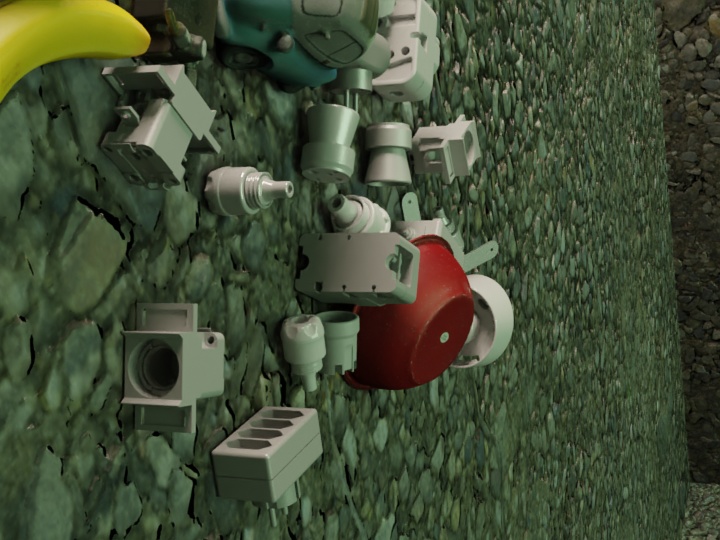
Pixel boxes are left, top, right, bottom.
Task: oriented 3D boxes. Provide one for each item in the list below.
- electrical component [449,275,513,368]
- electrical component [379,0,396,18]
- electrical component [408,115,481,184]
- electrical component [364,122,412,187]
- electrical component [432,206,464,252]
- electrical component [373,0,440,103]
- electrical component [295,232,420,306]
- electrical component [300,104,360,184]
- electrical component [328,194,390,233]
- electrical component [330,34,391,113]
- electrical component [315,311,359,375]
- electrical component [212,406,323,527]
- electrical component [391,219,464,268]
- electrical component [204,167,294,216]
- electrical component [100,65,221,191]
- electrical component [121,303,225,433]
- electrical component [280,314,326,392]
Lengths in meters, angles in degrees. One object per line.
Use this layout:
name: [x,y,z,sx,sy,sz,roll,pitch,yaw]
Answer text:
electrical component: [0.114,0.056,1.149,0.064,0.099,0.099,-8,98,-59]
electrical component: [0.013,-0.260,0.987,0.046,0.040,0.040,75,27,-42]
electrical component: [0.088,-0.126,1.125,0.081,0.064,0.042,-56,140,-52]
electrical component: [0.026,-0.108,1.009,0.045,0.045,0.055,5,85,-66]
electrical component: [0.092,-0.041,1.171,0.035,0.035,0.061,-61,141,-48]
electrical component: [0.041,-0.212,1.031,0.059,0.054,0.095,26,66,-64]
electrical component: [0.000,0.000,0.894,0.056,0.089,0.050,31,62,-63]
electrical component: [-0.025,-0.104,0.892,0.045,0.045,0.055,31,62,-63]
electrical component: [-0.006,-0.045,0.940,0.062,0.048,0.048,40,54,-52]
electrical component: [-0.007,-0.175,0.934,0.077,0.043,0.079,2,89,-66]
electrical component: [-0.020,0.062,0.912,0.040,0.040,0.046,-29,122,-63]
electrical component: [-0.065,0.153,0.800,0.083,0.047,0.075,-37,123,-61]
electrical component: [0.058,-0.008,1.060,0.096,0.062,0.061,49,47,-56]
electrical component: [-0.076,-0.056,0.755,0.035,0.061,0.035,0,90,-66]
electrical component: [-0.127,-0.088,0.668,0.081,0.042,0.063,55,45,-51]
electrical component: [-0.118,0.061,0.688,0.064,0.042,0.081,4,87,-70]
electrical component: [-0.044,0.068,0.864,0.035,0.035,0.061,-43,131,-59]
